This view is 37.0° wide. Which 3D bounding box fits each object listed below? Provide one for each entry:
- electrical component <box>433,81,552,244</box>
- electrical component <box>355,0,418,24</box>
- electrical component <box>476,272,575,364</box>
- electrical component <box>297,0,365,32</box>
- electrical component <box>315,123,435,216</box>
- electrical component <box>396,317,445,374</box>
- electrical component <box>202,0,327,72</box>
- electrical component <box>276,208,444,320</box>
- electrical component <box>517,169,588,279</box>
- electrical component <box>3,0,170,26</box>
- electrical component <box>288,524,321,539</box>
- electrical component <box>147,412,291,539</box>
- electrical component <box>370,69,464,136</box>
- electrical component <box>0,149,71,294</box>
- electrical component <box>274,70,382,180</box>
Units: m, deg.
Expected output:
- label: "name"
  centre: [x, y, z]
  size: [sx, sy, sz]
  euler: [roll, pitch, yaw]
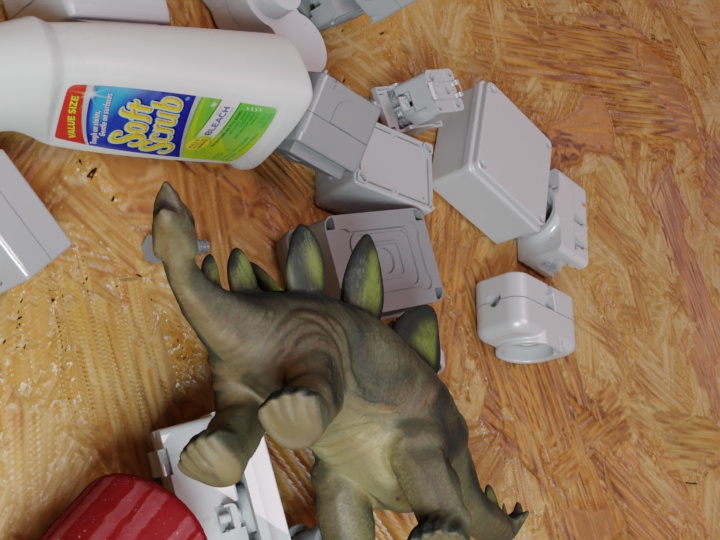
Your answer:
- label: "electrical component"
  centre: [0.123, -0.098, 0.994]
  size: [0.109, 0.056, 0.108]
  euler: [37, 49, -34]
- label: "electrical component"
  centre: [0.022, -0.244, 0.839]
  size: [0.062, 0.061, 0.096]
  euler: [45, 45, -28]
- label: "electrical component"
  centre: [0.149, 0.047, 0.964]
  size: [0.095, 0.054, 0.059]
  euler: [24, 57, -41]
- label: "electrical component"
  centre: [-0.053, -0.288, 0.870]
  size: [0.105, 0.060, 0.186]
  euler: [-37, 103, -50]
- label: "electrical component"
  centre: [0.004, -0.076, 0.849]
  size: [0.096, 0.061, 0.061]
  euler: [18, 61, -35]
- label: "electrical component"
  centre: [0.046, 0.058, 0.853]
  size: [0.040, 0.040, 0.046]
  euler: [27, 49, -40]
- label: "electrical component"
  centre: [-0.070, -0.204, 0.803]
  size: [0.138, 0.074, 0.052]
  euler: [51, 42, -21]
- label: "electrical component"
  centre: [0.000, 0.000, 0.805]
  size: [0.113, 0.057, 0.078]
  euler: [-9, 81, -47]
- label: "electrical component"
  centre: [0.185, -0.046, 1.049]
  size: [0.056, 0.050, 0.089]
  euler: [28, 54, -40]
- label: "electrical component"
  centre: [-0.168, -0.168, 0.683]
  size: [0.096, 0.062, 0.061]
  euler: [-12, 83, -51]
- label: "electrical component"
  centre: [-0.032, 0.185, 0.693]
  size: [0.045, 0.055, 0.045]
  euler: [23, 58, -42]
- label: "electrical component"
  centre: [-0.082, 0.146, 0.641]
  size: [0.063, 0.079, 0.121]
  euler: [-13, 83, -21]
- label: "electrical component"
  centre: [0.051, -0.144, 0.926]
  size: [0.081, 0.064, 0.042]
  euler: [-18, 87, -51]
- label: "electrical component"
  centre: [-0.210, -0.015, 0.580]
  size: [0.065, 0.047, 0.076]
  euler: [56, 41, -16]
- label: "electrical component"
  centre: [-0.043, -0.108, 0.789]
  size: [0.062, 0.096, 0.061]
  euler: [26, 83, -40]
